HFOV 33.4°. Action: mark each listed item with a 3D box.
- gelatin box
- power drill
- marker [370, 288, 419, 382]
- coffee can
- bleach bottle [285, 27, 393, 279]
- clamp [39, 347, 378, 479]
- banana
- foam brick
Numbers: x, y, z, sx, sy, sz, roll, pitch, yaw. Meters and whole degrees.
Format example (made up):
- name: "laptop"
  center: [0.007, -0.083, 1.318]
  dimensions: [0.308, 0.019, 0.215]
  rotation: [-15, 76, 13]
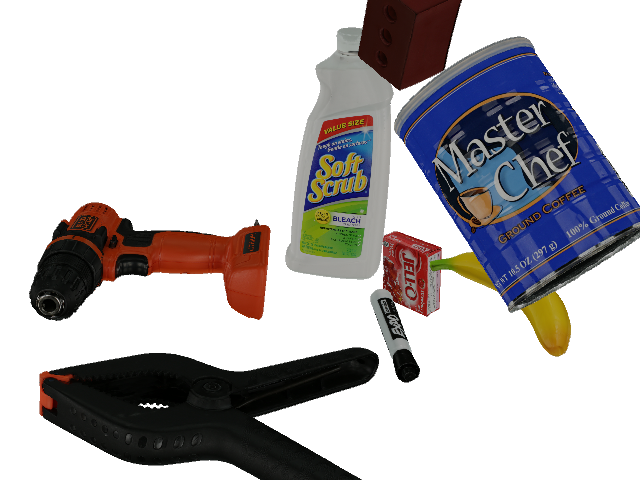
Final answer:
- name: "gelatin box"
  center: [0.112, 0.040, 1.323]
  dimensions: [0.030, 0.089, 0.073]
  rotation: [-26, 35, -38]
- name: "power drill"
  center: [-0.138, 0.022, 0.897]
  dimensions: [0.187, 0.057, 0.184]
  rotation: [7, 23, -2]
- name: "marker"
  center: [0.060, 0.077, 0.873]
  dimensions: [0.020, 0.020, 0.121]
  rotation: [0, 27, -9]
- name: "coffee can"
  center: [0.125, -0.041, 0.670]
  dimensions: [0.102, 0.140, 0.103]
  rotation: [-29, -13, -7]
- name: "bleach bottle"
  center: [0.019, -0.087, 1.067]
  dimensions: [0.102, 0.251, 0.068]
  rotation: [7, 27, 10]
- name: "clamp"
  center: [-0.059, 0.098, 0.635]
  dimensions: [0.210, 0.036, 0.164]
  rotation: [9, 23, 6]
- name: "banana"
  center: [0.193, 0.055, 1.060]
  dimensions: [0.069, 0.037, 0.198]
  rotation: [-33, 36, -16]
- name: "foam brick"
  center: [0.068, -0.166, 0.821]
  dimensions: [0.051, 0.078, 0.053]
  rotation: [-30, 59, -29]
